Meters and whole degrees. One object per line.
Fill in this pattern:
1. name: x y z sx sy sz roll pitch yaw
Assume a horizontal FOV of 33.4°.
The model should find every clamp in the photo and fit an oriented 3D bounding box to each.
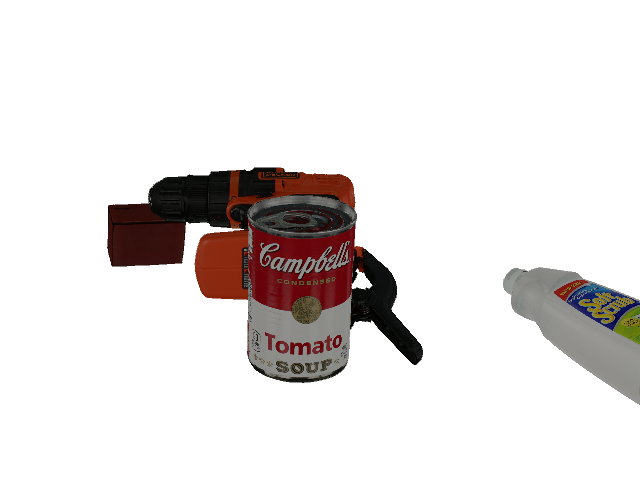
1. clamp: 0.056 0.076 1.177 0.120 0.171 0.039 7 -42 4

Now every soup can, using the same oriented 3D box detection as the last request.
1. soup can: -0.013 0.030 0.676 0.068 0.102 0.068 2 22 -1

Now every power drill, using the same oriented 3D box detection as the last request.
1. power drill: -0.060 -0.013 0.889 0.184 0.057 0.187 -2 23 -1

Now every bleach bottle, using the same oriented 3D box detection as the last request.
1. bleach bottle: 0.263 0.083 1.035 0.102 0.068 0.251 -16 26 -27

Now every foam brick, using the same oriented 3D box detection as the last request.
1. foam brick: -0.188 -0.007 1.145 0.078 0.051 0.053 -2 24 -16
